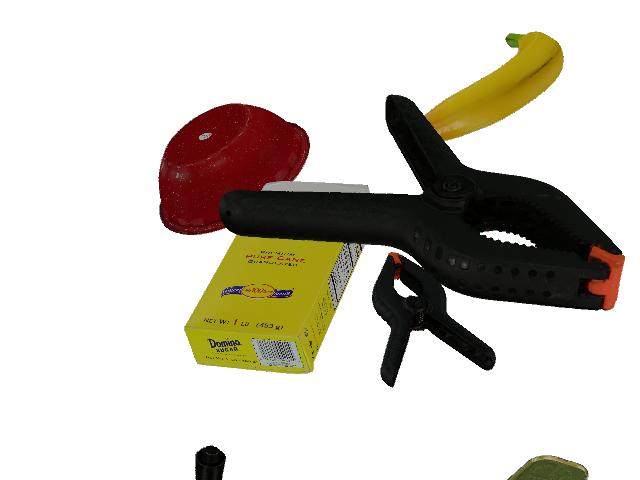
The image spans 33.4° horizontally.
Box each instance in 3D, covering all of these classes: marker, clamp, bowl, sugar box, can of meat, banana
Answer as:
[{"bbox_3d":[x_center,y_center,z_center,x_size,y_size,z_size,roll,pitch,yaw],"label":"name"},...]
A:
[{"bbox_3d":[-0.074,0.180,0.685,0.020,0.121,0.020,6,31,-4],"label":"marker"},{"bbox_3d":[0.060,-0.012,0.578,0.164,0.036,0.210,-30,45,-33],"label":"clamp"},{"bbox_3d":[-0.094,-0.079,1.001,0.162,0.055,0.162,-21,34,15],"label":"bowl"},{"bbox_3d":[-0.026,0.022,0.818,0.093,0.048,0.176,3,44,20],"label":"sugar box"},{"bbox_3d":[0.188,0.248,0.916,0.058,0.084,0.101,10,26,41],"label":"can of meat"},{"bbox_3d":[0.111,0.081,1.118,0.120,0.171,0.039,3,-44,-12],"label":"clamp"},{"bbox_3d":[0.145,-0.123,0.836,0.070,0.037,0.197,-12,21,40],"label":"banana"}]
